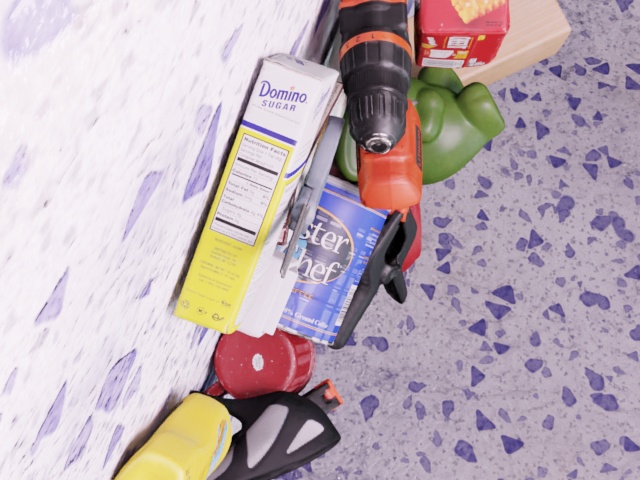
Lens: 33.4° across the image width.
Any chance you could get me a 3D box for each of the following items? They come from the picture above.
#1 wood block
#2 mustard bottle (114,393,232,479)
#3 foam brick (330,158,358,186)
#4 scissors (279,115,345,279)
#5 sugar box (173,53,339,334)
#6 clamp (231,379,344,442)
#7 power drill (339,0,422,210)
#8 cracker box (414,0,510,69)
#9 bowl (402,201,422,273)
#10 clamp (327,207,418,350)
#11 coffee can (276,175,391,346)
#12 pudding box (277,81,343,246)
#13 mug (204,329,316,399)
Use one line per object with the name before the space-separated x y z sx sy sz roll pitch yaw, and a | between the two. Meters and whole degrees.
wood block | 0.159 -0.215 1.184 0.206 0.091 0.090 -25 173 -2
mustard bottle | -0.110 0.172 0.832 0.191 0.058 0.096 -52 164 -75
foam brick | 0.017 -0.067 1.232 0.078 0.051 0.053 -49 160 -78
scissors | -0.014 -0.011 0.715 0.201 0.016 0.096 -72 -178 -49
sugar box | -0.041 -0.033 0.701 0.093 0.048 0.176 -59 168 -77
clamp | -0.074 0.204 1.033 0.210 0.036 0.164 -33 176 7
power drill | 0.049 -0.104 0.824 0.187 0.057 0.184 79 11 -57
cracker box | 0.113 -0.253 0.839 0.164 0.072 0.214 -3 95 -86
bowl | 0.079 -0.026 1.161 0.162 0.055 0.162 -2 88 -89
clamp | 0.064 0.025 1.062 0.120 0.039 0.172 -32 150 -50
coffee can | -0.008 0.012 0.970 0.103 0.103 0.140 17 96 -86
pudding box | -0.020 -0.064 0.844 0.090 0.039 0.113 102 8 -53
mug | -0.065 0.122 1.035 0.117 0.093 0.081 -32 173 6
